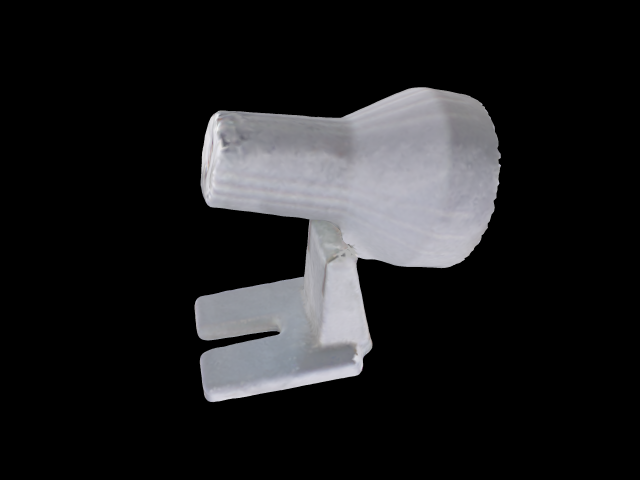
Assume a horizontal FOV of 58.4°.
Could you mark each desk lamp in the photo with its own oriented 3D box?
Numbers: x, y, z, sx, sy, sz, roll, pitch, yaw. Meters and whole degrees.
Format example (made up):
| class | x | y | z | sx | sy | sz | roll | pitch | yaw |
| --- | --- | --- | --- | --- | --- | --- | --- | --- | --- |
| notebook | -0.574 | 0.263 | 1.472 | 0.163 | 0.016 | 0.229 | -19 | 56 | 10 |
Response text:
| class | x | y | z | sx | sy | sz | roll | pitch | yaw |
| --- | --- | --- | --- | --- | --- | --- | --- | --- | --- |
| desk lamp | 0.004 | 0.001 | 0.400 | 0.203 | 0.214 | 0.117 | -10 | 43 | -11 |
